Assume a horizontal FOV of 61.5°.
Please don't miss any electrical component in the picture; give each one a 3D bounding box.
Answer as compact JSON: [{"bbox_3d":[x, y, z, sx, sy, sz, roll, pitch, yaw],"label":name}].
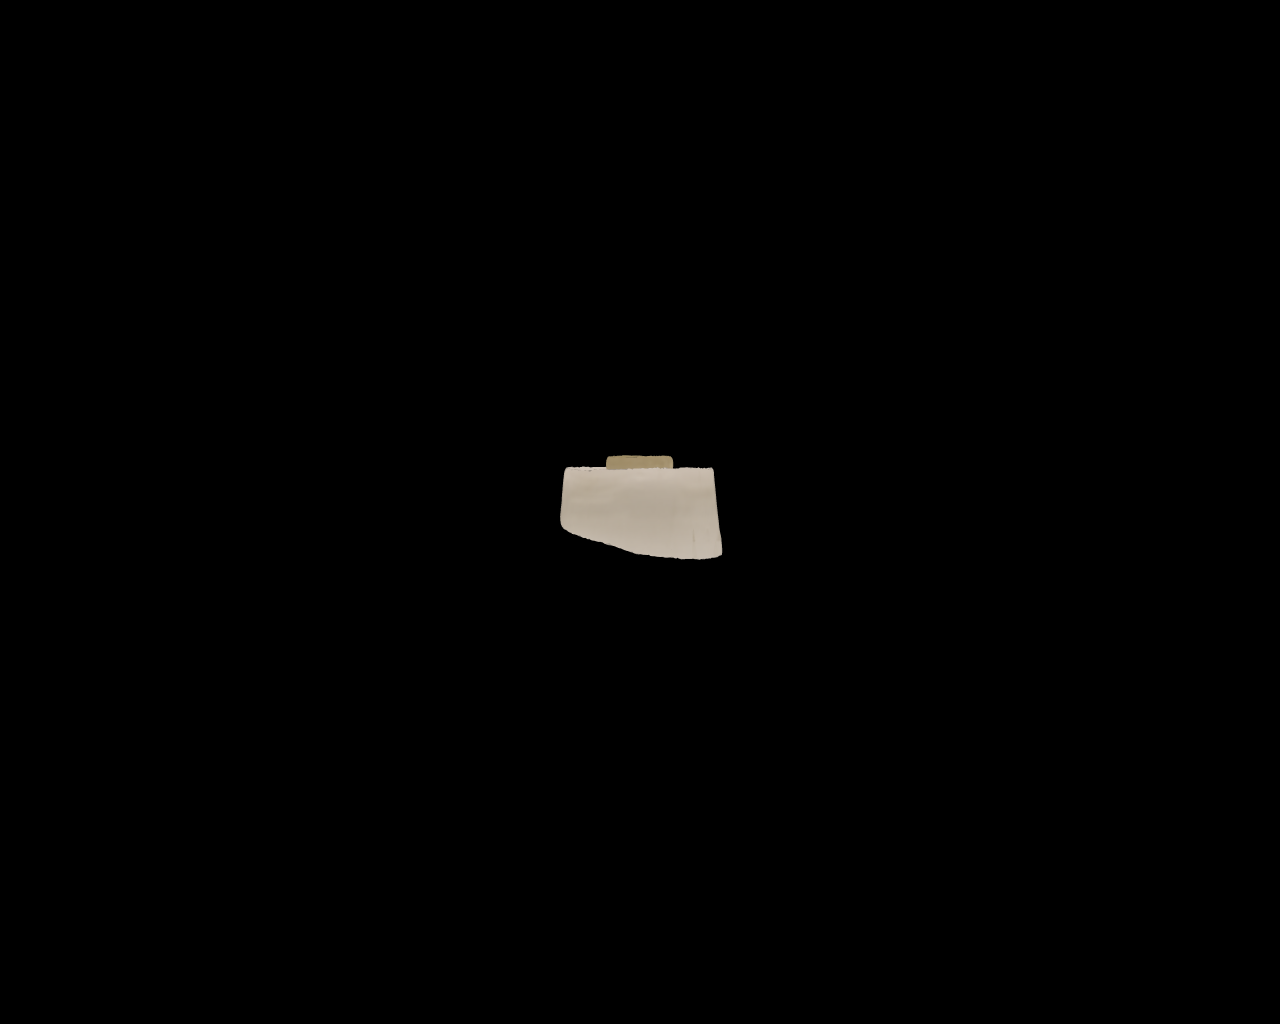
[{"bbox_3d":[0.001,-0.003,0.650,0.099,0.064,0.099,0,2,0],"label":"electrical component"}]
